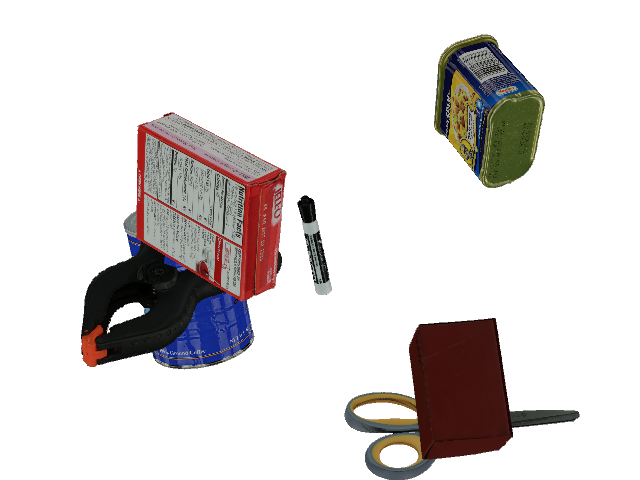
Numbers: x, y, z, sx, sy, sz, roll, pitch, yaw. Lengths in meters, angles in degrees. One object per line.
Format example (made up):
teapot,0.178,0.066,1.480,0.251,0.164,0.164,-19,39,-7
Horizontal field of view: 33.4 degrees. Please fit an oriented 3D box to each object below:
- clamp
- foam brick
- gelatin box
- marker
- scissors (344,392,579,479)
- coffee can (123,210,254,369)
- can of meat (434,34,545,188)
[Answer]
clamp,-0.125,0.026,0.805,0.120,0.039,0.171,31,46,28
foam brick,0.088,0.095,0.680,0.051,0.078,0.053,-3,-22,-4
gelatin box,-0.061,-0.019,0.579,0.089,0.073,0.030,28,38,31
marker,-0.007,0.005,1.192,0.020,0.121,0.020,-9,28,5
scissors,0.119,0.165,0.885,0.202,0.016,0.096,7,39,1
coffee can,-0.126,0.039,1.032,0.103,0.140,0.103,-8,20,3
can of meat,0.142,-0.108,0.903,0.057,0.102,0.084,-18,49,-15
